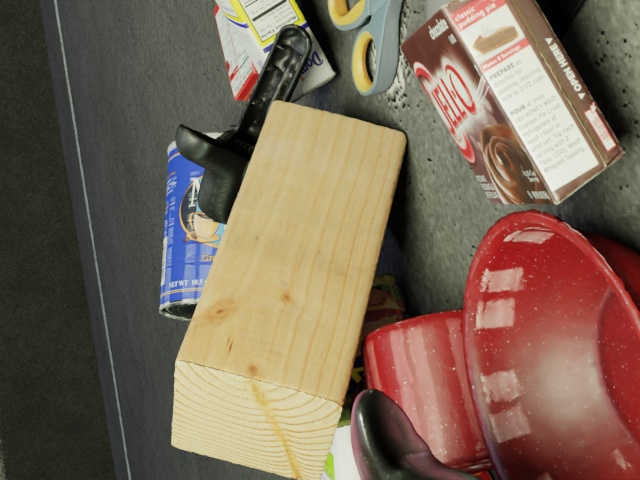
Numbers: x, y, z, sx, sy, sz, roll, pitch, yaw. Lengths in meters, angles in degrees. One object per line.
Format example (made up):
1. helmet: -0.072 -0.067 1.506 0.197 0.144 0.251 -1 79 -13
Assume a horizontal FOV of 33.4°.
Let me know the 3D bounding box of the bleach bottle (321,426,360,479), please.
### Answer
1. bleach bottle: 0.028 0.173 0.794 0.103 0.068 0.251 -143 47 -62

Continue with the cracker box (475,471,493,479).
1. cracker box: 0.090 0.252 0.636 0.214 0.072 0.164 -119 26 -44

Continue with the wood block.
1. wood block: -0.014 0.024 0.636 0.091 0.090 0.206 103 -177 -49

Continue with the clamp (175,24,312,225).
1. clamp: -0.047 -0.068 0.726 0.039 0.120 0.171 41 163 13

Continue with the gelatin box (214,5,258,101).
1. gelatin box: -0.060 -0.171 0.903 0.073 0.030 0.089 146 112 -69

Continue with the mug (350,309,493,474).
1. mug: 0.061 0.090 0.588 0.117 0.093 0.081 -27 68 44

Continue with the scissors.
1. scissors: 0.047 -0.135 0.627 0.202 0.016 0.096 -164 63 -70

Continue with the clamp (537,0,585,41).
1. clamp: 0.121 -0.127 0.377 0.165 0.036 0.210 -125 26 -48

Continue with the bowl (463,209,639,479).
1. bowl: 0.122 0.062 0.457 0.162 0.055 0.162 169 90 -72

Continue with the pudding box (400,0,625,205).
1. pudding box: 0.079 -0.062 0.463 0.090 0.039 0.113 58 176 -4

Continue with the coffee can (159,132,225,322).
1. coffee can: -0.079 -0.007 0.885 0.103 0.102 0.140 140 133 -70

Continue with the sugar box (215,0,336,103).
1. sugar box: -0.056 -0.186 0.751 0.176 0.048 0.093 56 177 -23

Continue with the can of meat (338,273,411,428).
1. can of meat: 0.017 0.075 0.707 0.057 0.102 0.084 112 144 -62
